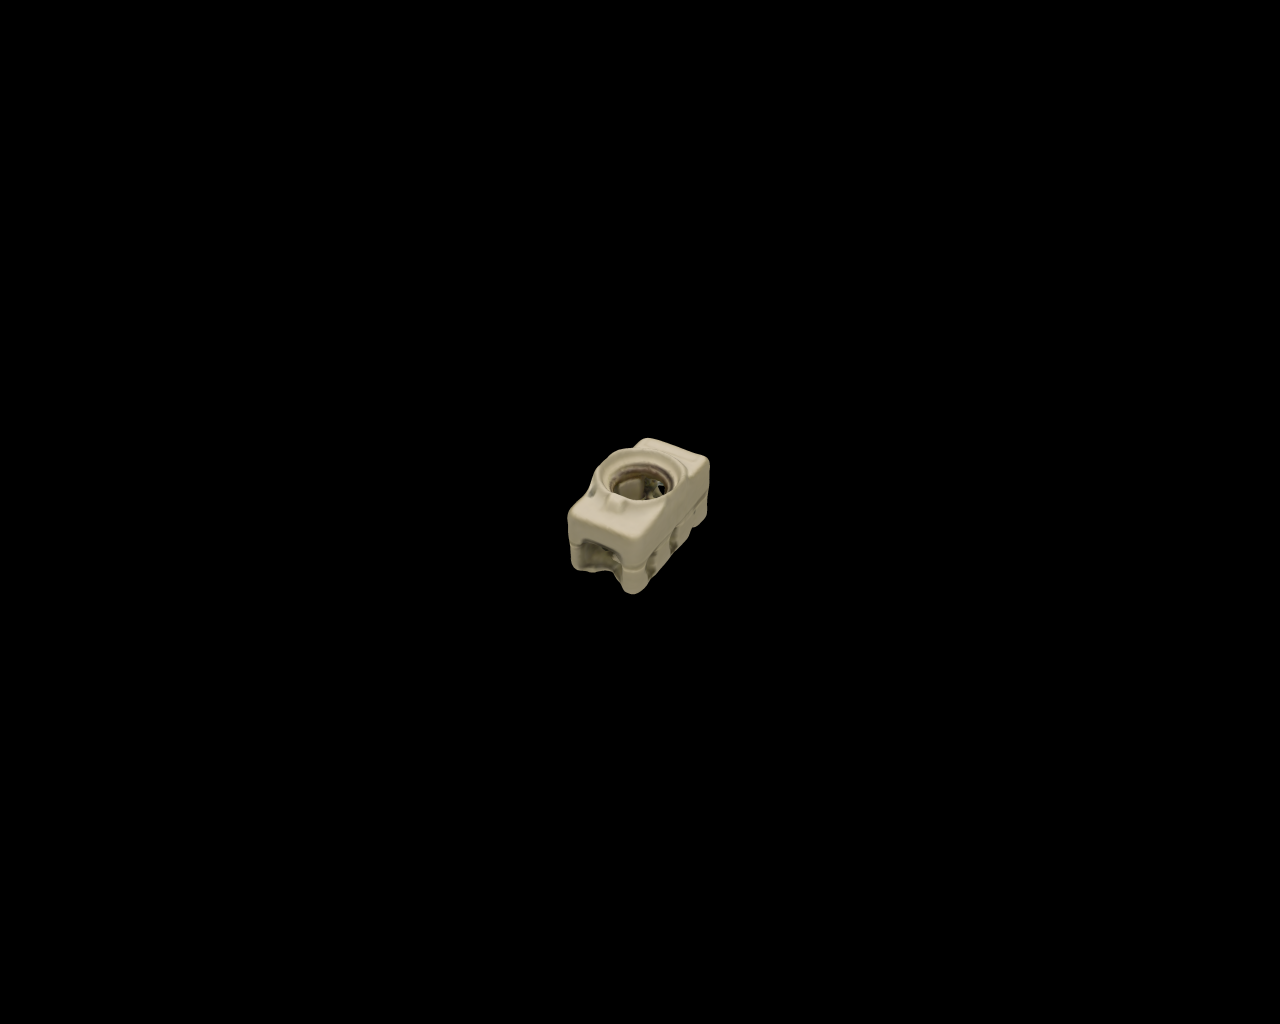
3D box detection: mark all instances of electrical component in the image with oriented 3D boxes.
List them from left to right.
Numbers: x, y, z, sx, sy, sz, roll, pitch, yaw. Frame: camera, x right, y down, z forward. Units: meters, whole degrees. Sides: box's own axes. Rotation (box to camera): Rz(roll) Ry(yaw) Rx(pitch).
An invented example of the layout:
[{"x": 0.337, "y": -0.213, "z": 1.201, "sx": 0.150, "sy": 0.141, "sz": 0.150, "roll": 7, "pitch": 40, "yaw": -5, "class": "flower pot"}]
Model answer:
[{"x": 0.001, "y": -0.003, "z": 0.650, "sx": 0.050, "sy": 0.055, "sz": 0.090, "roll": 22, "pitch": 45, "yaw": 23, "class": "electrical component"}]
